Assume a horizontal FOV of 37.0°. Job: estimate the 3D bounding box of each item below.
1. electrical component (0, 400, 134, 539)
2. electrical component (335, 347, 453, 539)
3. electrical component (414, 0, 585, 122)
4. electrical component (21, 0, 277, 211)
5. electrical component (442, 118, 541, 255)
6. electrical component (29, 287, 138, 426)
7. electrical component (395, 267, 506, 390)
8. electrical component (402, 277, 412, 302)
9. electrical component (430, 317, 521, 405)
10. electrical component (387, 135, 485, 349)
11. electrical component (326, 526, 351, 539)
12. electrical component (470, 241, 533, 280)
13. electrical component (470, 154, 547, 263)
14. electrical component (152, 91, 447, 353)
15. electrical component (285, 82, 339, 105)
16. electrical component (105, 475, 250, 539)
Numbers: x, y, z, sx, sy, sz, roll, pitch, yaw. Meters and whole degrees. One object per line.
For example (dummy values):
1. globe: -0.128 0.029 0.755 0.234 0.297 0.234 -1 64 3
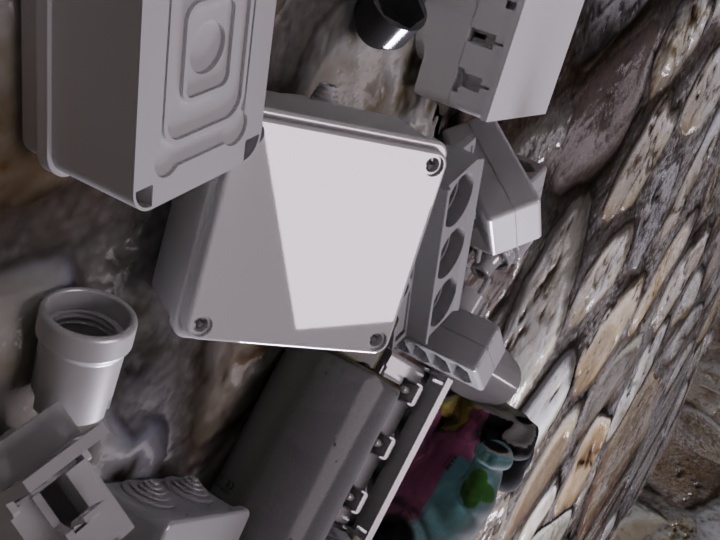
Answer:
1. electrical component: -0.129 0.095 0.434 0.081 0.063 0.042 -28 -173 44
2. electrical component: 0.001 0.113 0.741 0.063 0.079 0.121 33 81 -37
3. electrical component: 0.099 -0.191 0.658 0.105 0.060 0.186 -20 130 -59
4. electrical component: -0.076 -0.089 0.388 0.078 0.057 0.113 -36 144 -49
5. electrical component: 0.073 -0.052 0.737 0.076 0.083 0.047 -21 148 -3
6. electrical component: -0.117 0.036 0.450 0.040 0.040 0.046 -27 142 -56
7. electrical component: 0.069 0.033 0.789 0.075 0.083 0.047 -58 156 -15
8. electrical component: 0.000 0.000 0.635 0.048 0.062 0.048 -47 151 -36
9. electrical component: 0.097 0.066 0.922 0.077 0.043 0.079 32 45 -39
10. electrical component: 0.033 -0.022 0.683 0.079 0.063 0.121 -42 148 -42
11. electrical component: -0.032 0.201 0.714 0.061 0.062 0.096 -64 -164 -8
12. electrical component: 0.114 -0.020 0.885 0.062 0.043 0.043 -53 154 -24
13. electrical component: 0.100 -0.040 0.829 0.083 0.047 0.075 -42 148 -42
14. electrical component: -0.029 -0.022 0.498 0.109 0.056 0.108 7 111 -29
15. electrical component: -0.027 -0.055 0.546 0.043 0.043 0.081 -18 129 -60
16. electrical component: -0.114 0.158 0.567 0.099 0.048 0.100 -66 157 2
